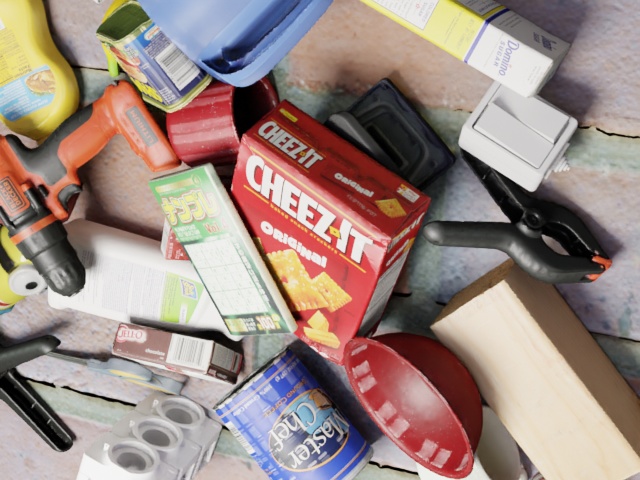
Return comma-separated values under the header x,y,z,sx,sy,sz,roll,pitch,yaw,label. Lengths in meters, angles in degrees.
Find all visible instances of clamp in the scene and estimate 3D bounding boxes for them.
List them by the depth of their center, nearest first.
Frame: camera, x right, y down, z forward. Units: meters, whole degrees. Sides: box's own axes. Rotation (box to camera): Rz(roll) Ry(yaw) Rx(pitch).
x,y,z,sx,sy,sz,roll,pitch,yaw,label
0.173,-0.006,0.944,0.171,0.120,0.039,35,153,6,clamp
-0.376,0.164,1.259,0.210,0.036,0.164,11,121,27,clamp

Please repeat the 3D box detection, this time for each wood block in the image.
x,y,z,sx,sy,sz,roll,pitch,yaw,label
0.206,0.125,0.980,0.090,0.090,0.206,-37,91,29,wood block

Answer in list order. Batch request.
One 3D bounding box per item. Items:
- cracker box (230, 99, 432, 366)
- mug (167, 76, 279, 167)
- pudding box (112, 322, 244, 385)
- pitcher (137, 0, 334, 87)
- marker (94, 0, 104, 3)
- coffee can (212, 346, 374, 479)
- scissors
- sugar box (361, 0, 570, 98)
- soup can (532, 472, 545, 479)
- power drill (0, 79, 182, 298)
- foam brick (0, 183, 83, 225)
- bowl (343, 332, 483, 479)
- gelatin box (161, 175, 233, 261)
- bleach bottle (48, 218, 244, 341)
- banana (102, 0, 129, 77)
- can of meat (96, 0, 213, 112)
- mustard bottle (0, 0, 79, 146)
x,y,z,sx,sy,sz,roll,pitch,yaw,label
-0.006,0.001,0.986,0.164,0.072,0.214,35,144,14,cracker box
-0.093,-0.125,1.028,0.082,0.093,0.117,-6,82,29,mug
-0.149,0.120,1.125,0.114,0.090,0.039,11,80,20,pudding box
-0.034,-0.252,0.911,0.243,0.145,0.149,-41,96,15,pitcher
-0.262,-0.284,1.077,0.121,0.020,0.020,42,118,5,marker
-0.027,0.194,1.093,0.103,0.102,0.140,-40,90,28,coffee can
-0.248,0.137,1.184,0.202,0.096,0.016,13,73,16,scissors
0.122,-0.187,0.910,0.176,0.093,0.048,35,117,9,sugar box
0.223,0.266,1.011,0.069,0.102,0.068,4,104,18,soup can
-0.236,-0.059,1.071,0.187,0.057,0.184,-33,99,-6,power drill
-0.303,-0.043,1.142,0.053,0.078,0.051,34,118,9,foam brick
0.096,0.140,0.979,0.162,0.055,0.162,41,153,25,bowl
-0.118,-0.022,1.078,0.073,0.030,0.089,3,115,-19,gelatin box
-0.162,0.056,1.127,0.251,0.068,0.103,16,115,14,bleach bottle
-0.149,-0.228,1.043,0.198,0.037,0.069,-20,128,30,banana
-0.158,-0.175,1.003,0.057,0.102,0.084,-43,121,-9,can of meat
-0.304,-0.168,1.111,0.096,0.058,0.191,-20,98,21,mustard bottle
